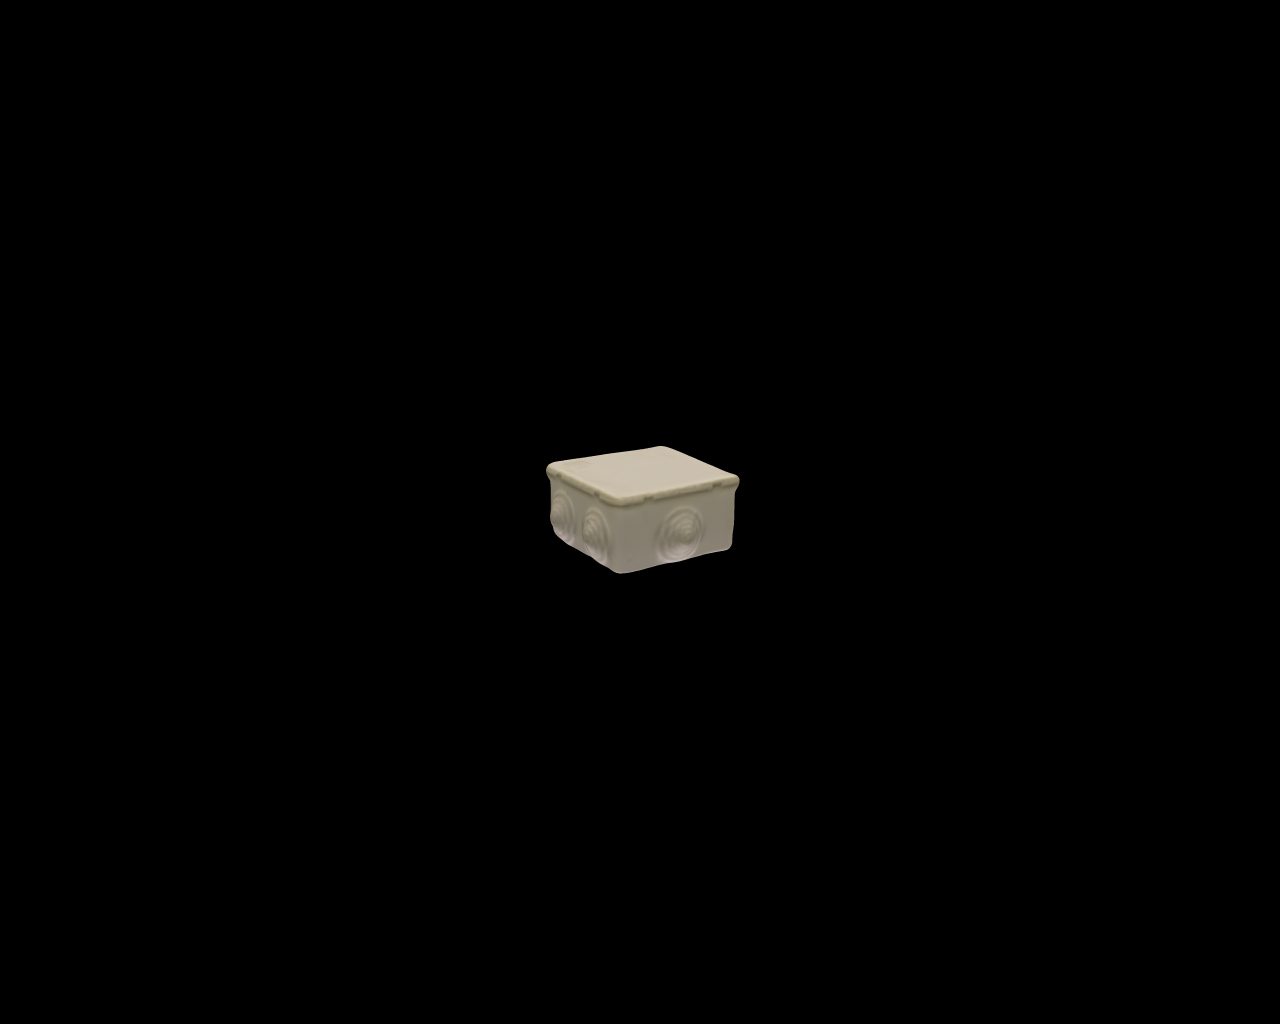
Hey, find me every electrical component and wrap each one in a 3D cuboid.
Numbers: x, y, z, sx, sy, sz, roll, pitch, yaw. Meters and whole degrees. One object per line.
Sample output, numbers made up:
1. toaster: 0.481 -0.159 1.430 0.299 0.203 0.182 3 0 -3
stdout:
1. electrical component: 0.001 -0.003 0.650 0.100 0.048 0.100 -11 21 -30
